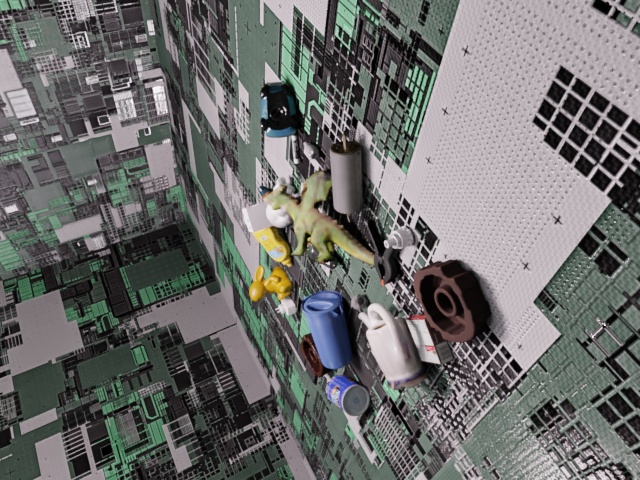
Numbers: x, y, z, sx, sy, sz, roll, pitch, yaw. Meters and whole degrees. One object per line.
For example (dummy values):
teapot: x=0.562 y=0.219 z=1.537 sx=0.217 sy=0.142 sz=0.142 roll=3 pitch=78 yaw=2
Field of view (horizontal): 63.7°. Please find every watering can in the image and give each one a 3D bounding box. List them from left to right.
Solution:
watering can: x=0.179 y=0.271 z=1.348 sx=0.344 sy=0.104 sz=0.226 roll=117 pitch=130 yaw=-79

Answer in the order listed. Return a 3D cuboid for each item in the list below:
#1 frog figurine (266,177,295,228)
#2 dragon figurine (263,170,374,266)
frog figurine: x=-0.132 y=-0.124 z=1.731 sx=0.140 sy=0.122 sz=0.156 roll=-106 pitch=-2 yaw=-52
dragon figurine: x=0.004 y=-0.072 z=1.432 sx=0.411 sy=0.123 sz=0.240 roll=9 pitch=106 yaw=36
